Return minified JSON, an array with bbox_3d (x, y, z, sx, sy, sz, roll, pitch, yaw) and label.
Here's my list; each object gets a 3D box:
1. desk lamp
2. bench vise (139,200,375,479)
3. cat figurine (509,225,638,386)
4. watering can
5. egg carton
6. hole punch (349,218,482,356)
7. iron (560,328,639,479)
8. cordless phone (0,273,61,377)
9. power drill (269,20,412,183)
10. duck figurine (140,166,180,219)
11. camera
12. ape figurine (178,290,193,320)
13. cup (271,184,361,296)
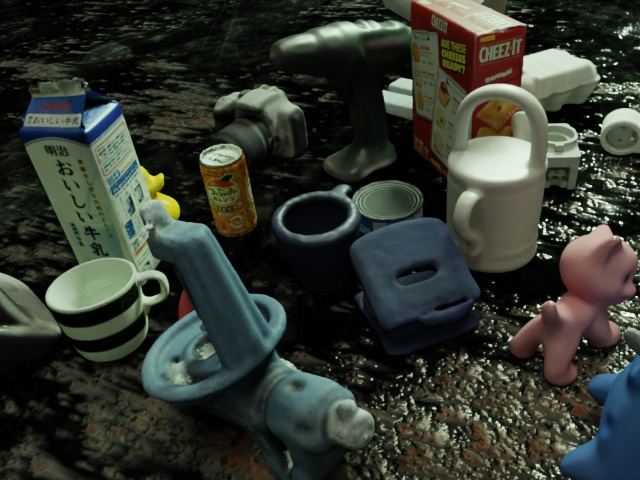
[{"bbox_3d":[0.169,-0.293,0.872,0.202,0.214,0.118,25,48,35],"label":"desk lamp"},{"bbox_3d":[-0.051,0.072,0.429,0.207,0.220,0.121,7,40,19],"label":"bench vise"},{"bbox_3d":[0.229,0.045,0.501,0.128,0.118,0.067,-31,43,-27],"label":"cat figurine"},{"bbox_3d":[0.185,-0.074,0.600,0.100,0.194,0.173,4,39,15],"label":"watering can"},{"bbox_3d":[0.352,-0.248,0.901,0.150,0.069,0.107,-20,39,-15],"label":"egg carton"},{"bbox_3d":[0.093,0.042,0.551,0.109,0.091,0.101,-17,38,-13],"label":"hole punch"},{"bbox_3d":[0.295,0.140,0.346,0.257,0.142,0.119,17,44,28],"label":"iron"},{"bbox_3d":[-0.343,0.034,0.558,0.094,0.185,0.147,-35,45,-31],"label":"cordless phone"},{"bbox_3d":[0.043,-0.190,0.764,0.230,0.209,0.075,-31,43,-27],"label":"power drill"},{"bbox_3d":[-0.242,-0.055,0.739,0.104,0.086,0.077,-13,38,-7],"label":"duck figurine"},{"bbox_3d":[-0.111,-0.164,0.847,0.142,0.101,0.137,18,44,30],"label":"camera"},{"bbox_3d":[-0.108,0.062,0.559,0.078,0.092,0.075,-30,42,-26],"label":"ape figurine"},{"bbox_3d":[0.006,0.002,0.614,0.091,0.095,0.118,13,42,25],"label":"cup"}]
